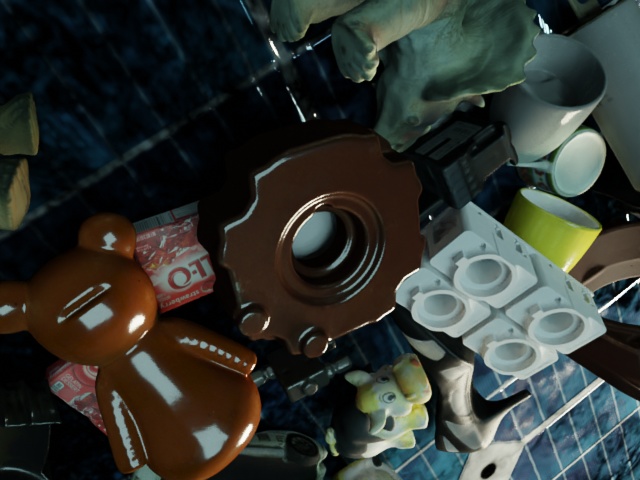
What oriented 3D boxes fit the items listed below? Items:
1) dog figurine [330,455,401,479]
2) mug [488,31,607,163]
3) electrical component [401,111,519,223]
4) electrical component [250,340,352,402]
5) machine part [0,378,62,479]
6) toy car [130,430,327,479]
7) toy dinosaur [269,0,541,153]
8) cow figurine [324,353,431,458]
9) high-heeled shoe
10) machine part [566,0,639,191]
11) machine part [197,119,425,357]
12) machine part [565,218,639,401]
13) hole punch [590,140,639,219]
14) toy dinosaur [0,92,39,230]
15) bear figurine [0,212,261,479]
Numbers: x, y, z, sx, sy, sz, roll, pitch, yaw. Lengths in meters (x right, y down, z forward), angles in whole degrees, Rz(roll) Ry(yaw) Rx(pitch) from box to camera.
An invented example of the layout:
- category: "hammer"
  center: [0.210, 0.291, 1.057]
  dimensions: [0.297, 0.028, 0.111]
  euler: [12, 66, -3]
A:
- category: "dog figurine"
  center: [-0.008, 0.354, 0.587]
  dimensions: [0.219, 0.108, 0.191]
  euler: [-49, 165, 24]
- category: "mug"
  center: [0.191, -0.128, 0.491]
  dimensions: [0.081, 0.109, 0.107]
  euler: [-4, 153, -6]
- category: "electrical component"
  center: [0.110, -0.063, 0.489]
  dimensions: [0.119, 0.075, 0.047]
  euler: [-34, 121, -5]
- category: "electrical component"
  center: [-0.021, 0.123, 0.509]
  dimensions: [0.094, 0.063, 0.021]
  euler: [-22, 119, -14]
- category: "machine part"
  center: [-0.246, 0.164, 0.422]
  dimensions: [0.084, 0.039, 0.138]
  euler: [20, 121, -26]
- category: "toy car"
  center: [-0.081, 0.224, 0.529]
  dimensions: [0.201, 0.056, 0.073]
  euler: [19, 97, -32]
- category: "toy dinosaur"
  center: [0.047, -0.241, 0.366]
  dimensions: [0.192, 0.131, 0.404]
  euler: [-26, 116, -28]
- category: "cow figurine"
  center: [0.051, 0.165, 0.528]
  dimensions: [0.098, 0.068, 0.167]
  euler: [-14, 145, -13]
- category: "high-heeled shoe"
  center: [0.121, 0.152, 0.604]
  dimensions: [0.248, 0.086, 0.145]
  euler: [41, 122, -16]
- category: "machine part"
  center: [0.296, -0.135, 0.507]
  dimensions: [0.079, 0.079, 0.243]
  euler: [-34, 96, -9]
- category: "machine part"
  center: [-0.001, -0.001, 0.399]
  dimensions: [0.179, 0.056, 0.179]
  euler: [-11, 115, -24]
- category: "machine part"
  center: [0.361, 0.062, 0.583]
  dimensions: [0.201, 0.202, 0.087]
  euler: [-31, 118, -10]
- category: "hole punch"
  center: [0.380, -0.075, 0.592]
  dimensions: [0.092, 0.116, 0.142]
  euler: [25, 99, -39]
- category: "toy dinosaur"
  center: [-0.269, -0.062, 0.298]
  dimensions: [0.198, 0.105, 0.470]
  euler: [-2, 116, -17]
- category: "bear figurine"
  center: [-0.135, 0.082, 0.393]
  dimensions: [0.120, 0.132, 0.195]
  euler: [-44, 104, -18]
